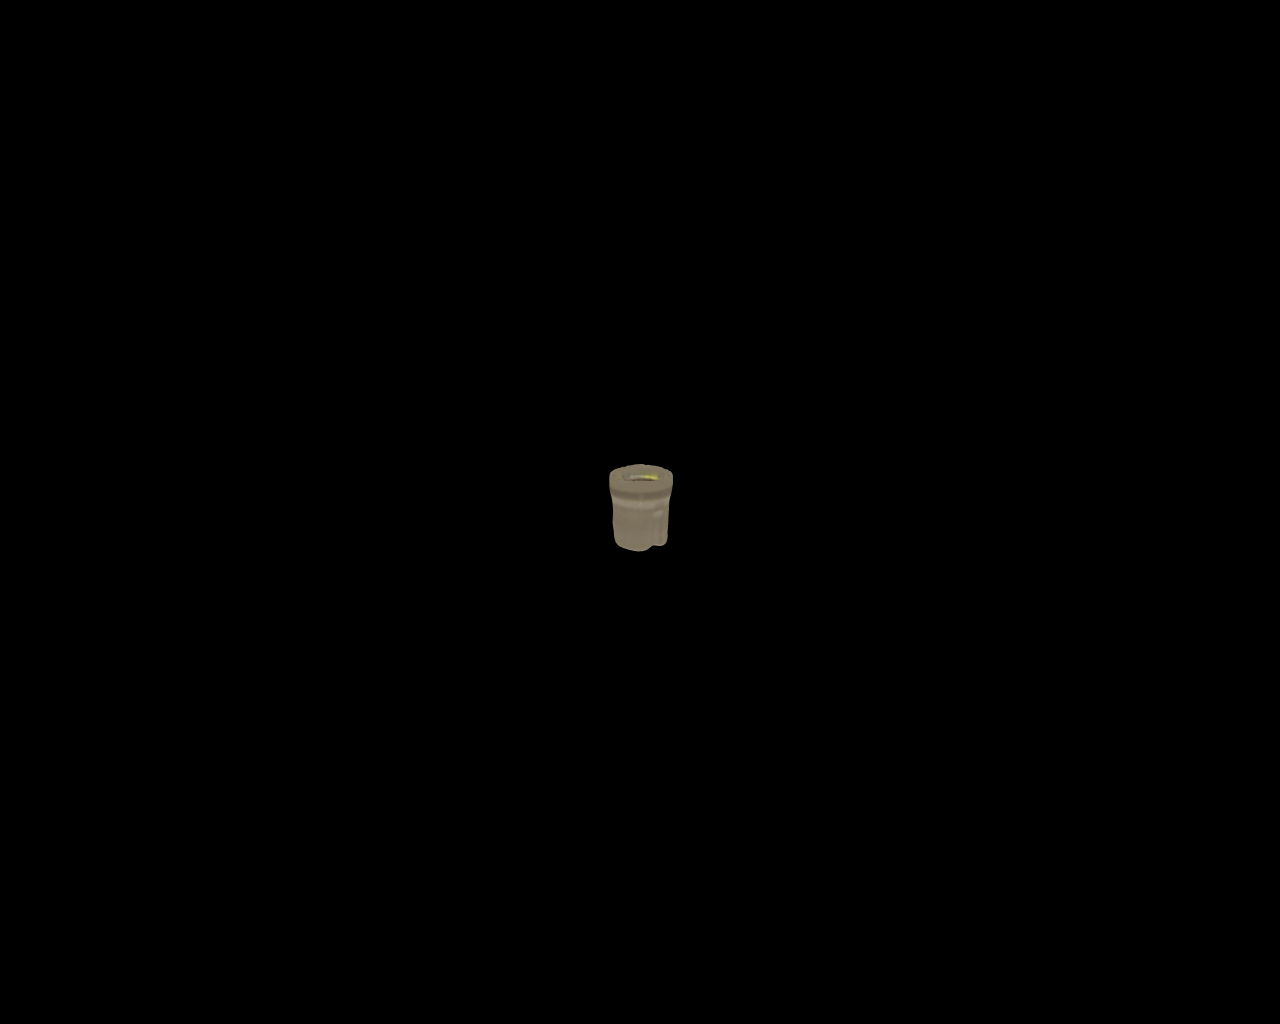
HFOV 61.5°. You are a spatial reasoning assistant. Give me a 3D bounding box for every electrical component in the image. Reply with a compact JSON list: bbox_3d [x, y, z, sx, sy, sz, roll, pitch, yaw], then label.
[{"bbox_3d":[0.001,-0.003,0.650,0.040,0.046,0.040,0,17,0],"label":"electrical component"}]
